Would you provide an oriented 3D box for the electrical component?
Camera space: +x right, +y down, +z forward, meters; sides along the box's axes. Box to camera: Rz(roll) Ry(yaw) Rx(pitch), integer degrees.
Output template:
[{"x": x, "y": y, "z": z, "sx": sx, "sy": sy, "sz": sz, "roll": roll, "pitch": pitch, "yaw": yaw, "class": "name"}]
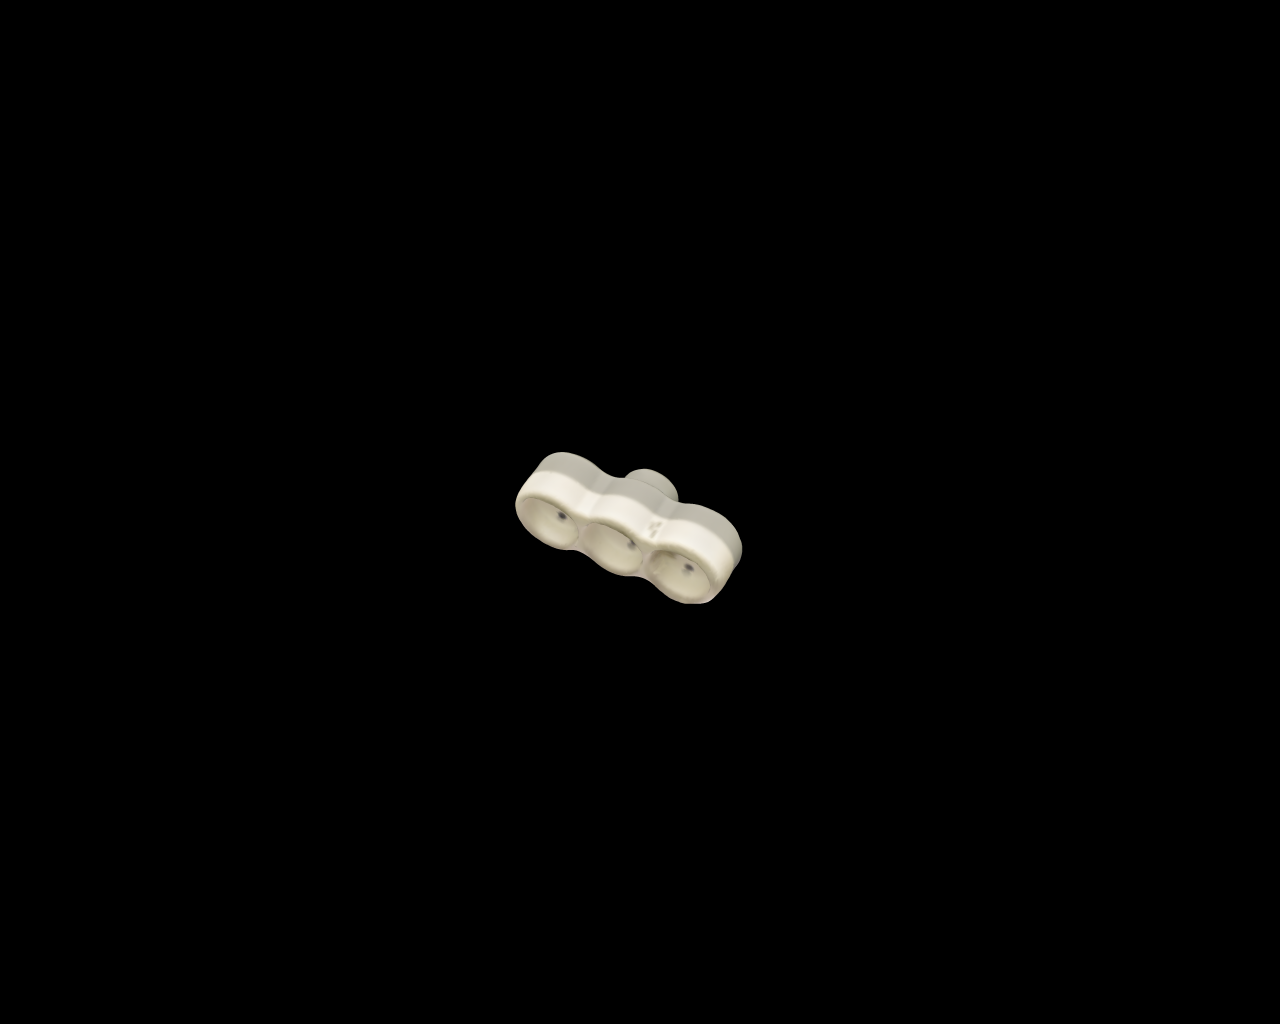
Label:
[{"x": 0.001, "y": -0.003, "z": 0.650, "sx": 0.138, "sy": 0.074, "sz": 0.052, "roll": 22, "pitch": -38, "yaw": 18, "class": "electrical component"}]
